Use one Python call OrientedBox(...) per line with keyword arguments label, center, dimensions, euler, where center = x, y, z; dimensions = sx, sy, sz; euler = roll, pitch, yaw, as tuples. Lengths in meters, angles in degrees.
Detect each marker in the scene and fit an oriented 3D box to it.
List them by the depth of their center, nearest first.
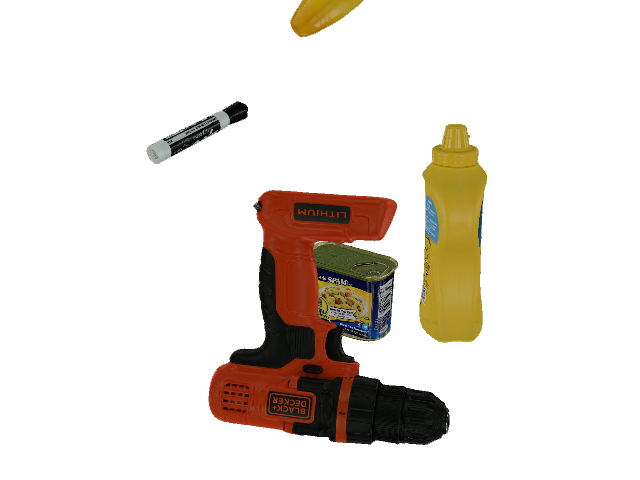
OrientedBox(label="marker", center=(-0.116, -0.106, 1.030), dimensions=(0.120, 0.020, 0.020), euler=(-33, 21, -36))

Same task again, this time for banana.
OrientedBox(label="banana", center=(0.037, -0.226, 0.785), dimensions=(0.070, 0.197, 0.037), euler=(-8, -41, 40))

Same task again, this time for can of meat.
OrientedBox(label="can of meat", center=(0.032, 0.057, 1.180), dimensions=(0.102, 0.084, 0.057), euler=(15, 28, 26))

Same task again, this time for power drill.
OrientedBox(label="power drill", center=(0.012, 0.059, 0.809), dimensions=(0.184, 0.187, 0.057), euler=(6, -1, 7))

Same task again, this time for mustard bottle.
OrientedBox(label="mustard bottle", center=(0.120, -0.011, 0.972), dimensions=(0.058, 0.192, 0.096), euler=(0, 18, 2))
